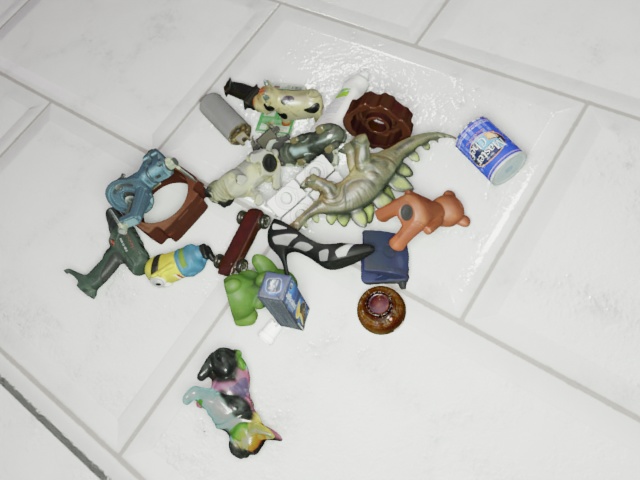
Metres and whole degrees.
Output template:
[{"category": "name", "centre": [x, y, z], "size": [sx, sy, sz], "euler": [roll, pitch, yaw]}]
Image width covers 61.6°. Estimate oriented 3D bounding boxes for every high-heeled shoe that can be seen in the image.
[{"category": "high-heeled shoe", "centre": [-0.003, -0.004, 1.234], "size": [0.249, 0.086, 0.145], "euler": [-13, 72, 14]}]

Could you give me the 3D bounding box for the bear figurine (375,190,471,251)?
[{"category": "bear figurine", "centre": [0.247, -0.055, 1.255], "size": [0.132, 0.196, 0.120], "euler": [-42, 63, 38]}]

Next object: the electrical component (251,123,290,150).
[{"category": "electrical component", "centre": [-0.143, -0.276, 1.491], "size": [0.102, 0.078, 0.045], "euler": [-49, 22, -4]}]

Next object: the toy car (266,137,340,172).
[{"category": "toy car", "centre": [-0.047, -0.226, 1.437], "size": [0.202, 0.056, 0.073], "euler": [10, 73, 7]}]

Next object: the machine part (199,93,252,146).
[{"category": "machine part", "centre": [-0.273, -0.349, 1.549], "size": [0.079, 0.079, 0.243], "euler": [-39, 61, -7]}]

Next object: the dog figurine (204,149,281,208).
[{"category": "dog figurine", "centre": [-0.205, -0.168, 1.415], "size": [0.191, 0.121, 0.172], "euler": [4, 41, 48]}]

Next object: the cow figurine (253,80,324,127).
[{"category": "cow figurine", "centre": [-0.089, -0.376, 1.474], "size": [0.195, 0.127, 0.085], "euler": [0, 62, 6]}]

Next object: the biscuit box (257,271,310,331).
[{"category": "biscuit box", "centre": [-0.076, 0.138, 1.190], "size": [0.063, 0.202, 0.059], "euler": [10, 66, 16]}]

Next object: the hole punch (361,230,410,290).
[{"category": "hole punch", "centre": [0.149, 0.038, 1.252], "size": [0.116, 0.092, 0.142], "euler": [-4, 60, 8]}]

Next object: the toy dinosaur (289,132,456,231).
[{"category": "toy dinosaur", "centre": [0.119, -0.153, 1.305], "size": [0.471, 0.105, 0.198], "euler": [-39, 101, -2]}]

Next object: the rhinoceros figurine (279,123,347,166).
[{"category": "rhinoceros figurine", "centre": [-0.025, -0.237, 1.326], "size": [0.190, 0.073, 0.112], "euler": [-17, 18, 35]}]

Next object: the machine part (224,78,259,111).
[{"category": "machine part", "centre": [-0.229, -0.436, 1.603], "size": [0.139, 0.039, 0.084], "euler": [29, 79, 23]}]

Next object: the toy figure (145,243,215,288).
[{"category": "toy figure", "centre": [-0.358, 0.060, 1.368], "size": [0.180, 0.082, 0.089], "euler": [-26, 42, 8]}]

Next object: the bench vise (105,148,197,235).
[{"category": "bench vise", "centre": [-0.448, -0.114, 1.344], "size": [0.224, 0.128, 0.241], "euler": [-15, 44, 15]}]

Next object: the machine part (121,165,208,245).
[{"category": "machine part", "centre": [-0.421, -0.103, 1.460], "size": [0.202, 0.087, 0.201], "euler": [34, 77, 24]}]

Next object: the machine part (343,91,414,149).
[{"category": "machine part", "centre": [0.151, -0.301, 1.367], "size": [0.180, 0.179, 0.056], "euler": [13, 65, 19]}]

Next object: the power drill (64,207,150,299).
[{"category": "power drill", "centre": [-0.571, 0.042, 1.436], "size": [0.207, 0.085, 0.232], "euler": [-41, 65, -16]}]

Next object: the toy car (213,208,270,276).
[{"category": "toy car", "centre": [-0.197, 0.007, 1.369], "size": [0.089, 0.053, 0.202], "euler": [11, 63, 24]}]

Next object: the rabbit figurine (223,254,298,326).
[{"category": "rabbit figurine", "centre": [-0.138, 0.102, 1.268], "size": [0.170, 0.158, 0.121], "euler": [-15, 51, -11]}]

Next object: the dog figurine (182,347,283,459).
[{"category": "dog figurine", "centre": [-0.170, 0.355, 1.166], "size": [0.219, 0.108, 0.191], "euler": [25, 70, 18]}]
